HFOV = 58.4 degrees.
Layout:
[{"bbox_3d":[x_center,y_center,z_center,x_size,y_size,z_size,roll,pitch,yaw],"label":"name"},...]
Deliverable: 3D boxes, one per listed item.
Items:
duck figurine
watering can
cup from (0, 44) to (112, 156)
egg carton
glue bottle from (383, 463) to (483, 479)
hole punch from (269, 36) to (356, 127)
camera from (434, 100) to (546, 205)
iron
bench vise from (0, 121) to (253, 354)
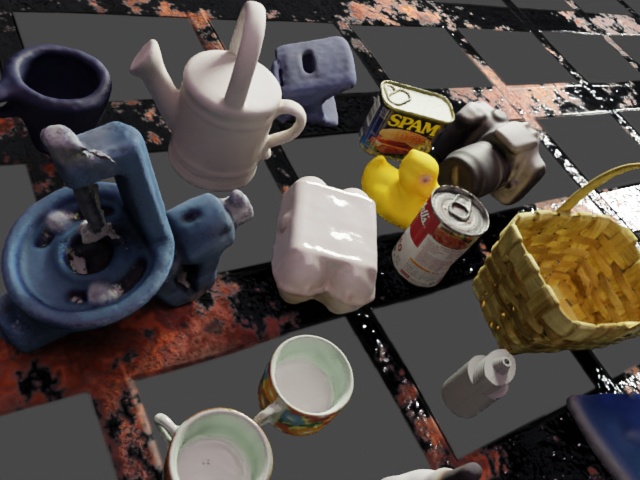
[{"bbox_3d":[0.104,-0.071,0.685,0.104,0.086,0.078,44,49,14],"label":"duck figurine"},{"bbox_3d":[-0.098,-0.148,0.579,0.173,0.194,0.100,-6,56,-29],"label":"watering can"},{"bbox_3d":[-0.262,-0.120,0.549,0.091,0.095,0.118,45,49,15],"label":"cup"},{"bbox_3d":[0.005,0.002,0.590,0.107,0.069,0.150,14,49,-14],"label":"egg carton"},{"bbox_3d":[0.060,0.185,0.394,0.078,0.173,0.037,8,50,-19],"label":"glue bottle"},{"bbox_3d":[-0.013,-0.211,0.741,0.101,0.091,0.108,6,51,-21],"label":"hole punch"},{"bbox_3d":[0.214,-0.116,0.762,0.137,0.100,0.143,-23,65,-37],"label":"camera"},{"bbox_3d":[0.379,0.215,0.539,0.258,0.141,0.119,41,48,11],"label":"iron"},{"bbox_3d":[-0.145,-0.021,0.436,0.121,0.219,0.208,38,47,9],"label":"bench vise"}]
